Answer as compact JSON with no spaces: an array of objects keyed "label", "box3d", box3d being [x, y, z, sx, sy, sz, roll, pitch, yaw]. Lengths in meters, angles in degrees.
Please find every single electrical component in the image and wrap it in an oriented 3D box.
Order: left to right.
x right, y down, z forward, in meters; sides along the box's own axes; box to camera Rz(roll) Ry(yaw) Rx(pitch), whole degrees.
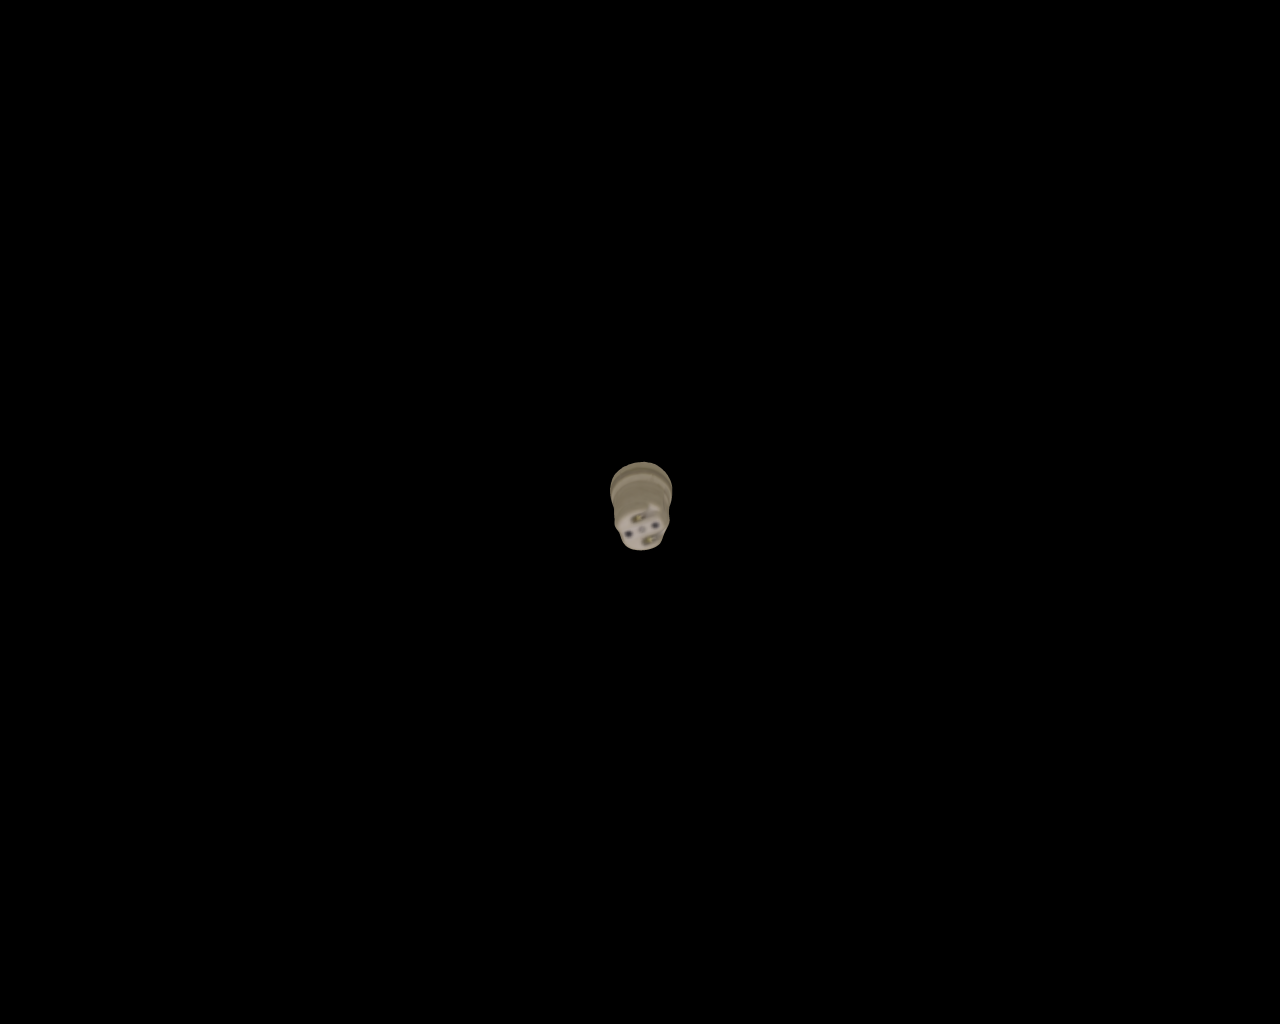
[{"label":"electrical component","box3d":[0.001,-0.003,0.650,0.040,0.040,0.046,0,37,0]}]
